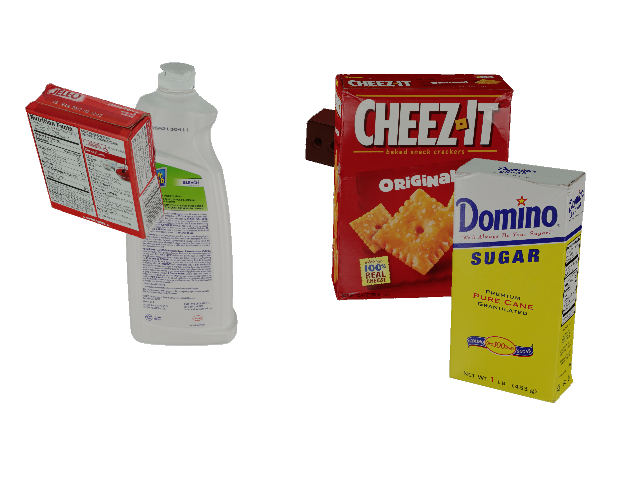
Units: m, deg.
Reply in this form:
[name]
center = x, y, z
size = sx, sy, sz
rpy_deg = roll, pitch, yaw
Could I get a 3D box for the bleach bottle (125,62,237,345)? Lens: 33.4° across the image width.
[bleach bottle]
center = -0.120, -0.031, 0.942
size = 0.102, 0.251, 0.068
rpy_deg = 1, 24, -9

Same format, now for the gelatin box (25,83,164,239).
[gelatin box]
center = -0.140, -0.050, 0.675
size = 0.073, 0.089, 0.030
rpy_deg = 18, 48, 17

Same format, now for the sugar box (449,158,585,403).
[sugar box]
center = 0.149, 0.030, 0.824
size = 0.093, 0.176, 0.048
rpy_deg = 10, 24, 30

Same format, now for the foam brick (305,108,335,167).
[foam brick]
center = 0.026, -0.122, 1.295
size = 0.078, 0.053, 0.051
rpy_deg = 15, 31, 21

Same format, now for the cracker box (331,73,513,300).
[cracker box]
center = 0.095, -0.051, 1.040
size = 0.164, 0.214, 0.072
rpy_deg = -1, 21, -5
